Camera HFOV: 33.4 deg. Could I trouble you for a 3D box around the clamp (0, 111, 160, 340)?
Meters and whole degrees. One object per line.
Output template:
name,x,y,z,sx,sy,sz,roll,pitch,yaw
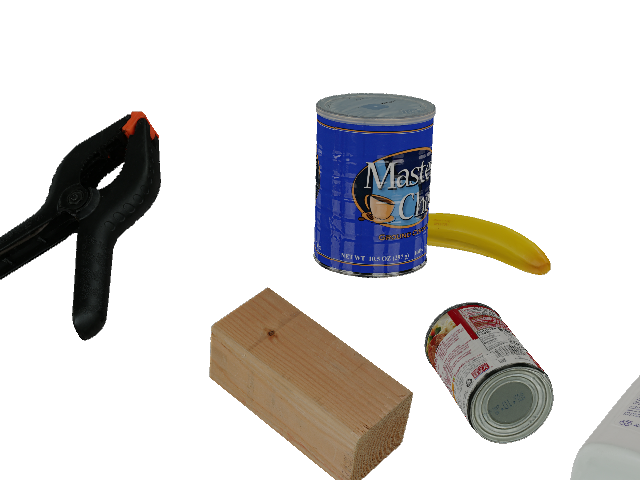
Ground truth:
clamp,-0.171,-0.016,0.731,0.120,0.171,0.039,12,-31,17

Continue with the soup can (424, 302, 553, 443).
soup can,0.127,0.099,0.814,0.068,0.068,0.102,0,23,-14

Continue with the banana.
banana,0.161,0.002,1.154,0.198,0.037,0.069,10,38,28

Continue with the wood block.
wood block,-0.014,0.153,1.130,0.206,0.090,0.090,35,49,27

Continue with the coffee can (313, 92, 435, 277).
coffee can,0.046,-0.051,0.936,0.103,0.140,0.103,1,19,-1

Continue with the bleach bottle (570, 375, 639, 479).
bleach bottle,0.242,0.100,0.635,0.103,0.068,0.250,19,30,31
